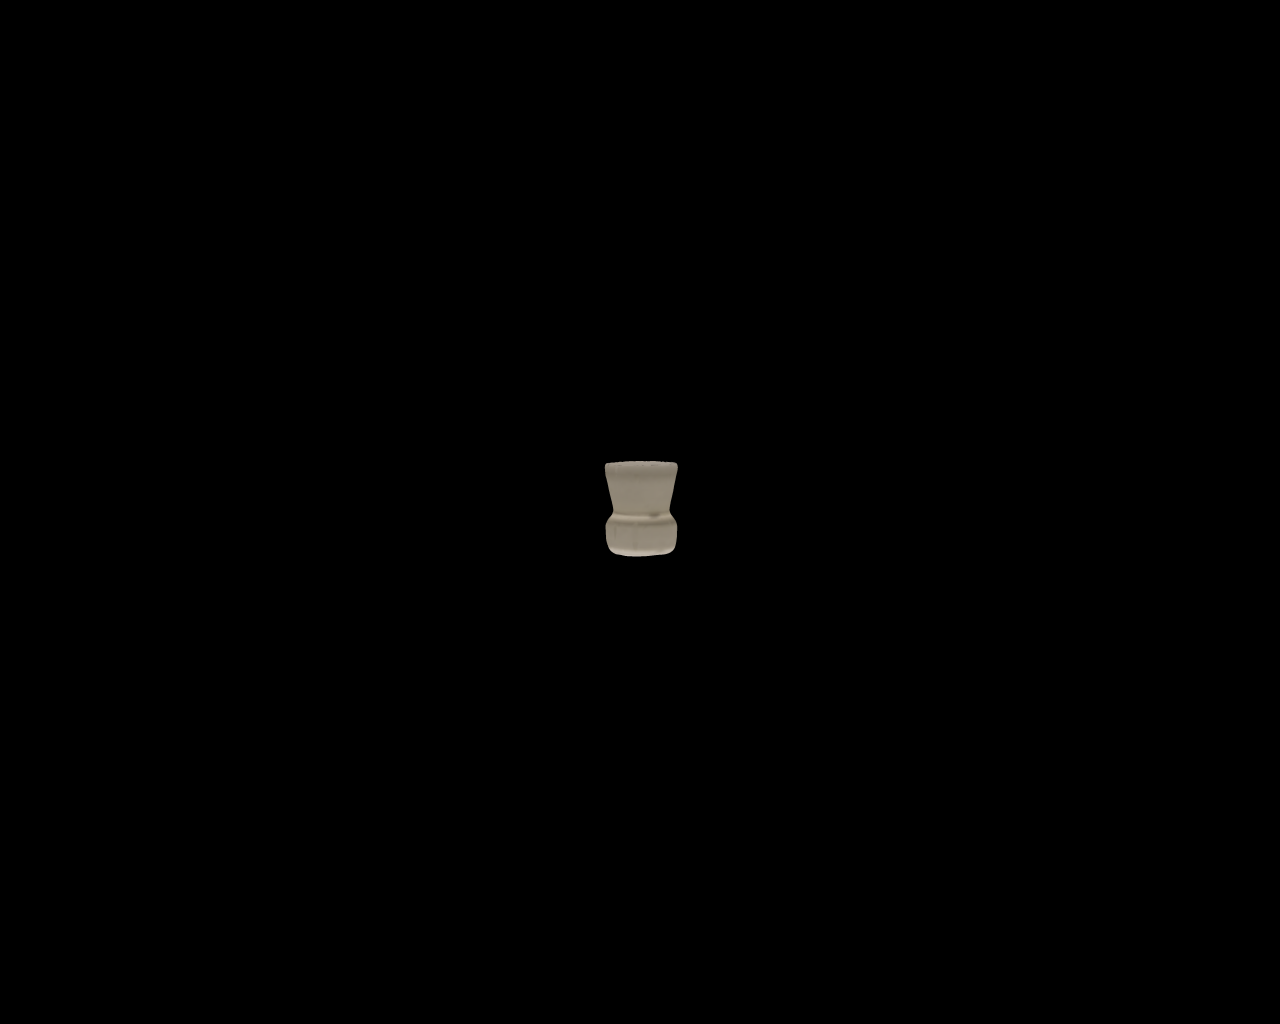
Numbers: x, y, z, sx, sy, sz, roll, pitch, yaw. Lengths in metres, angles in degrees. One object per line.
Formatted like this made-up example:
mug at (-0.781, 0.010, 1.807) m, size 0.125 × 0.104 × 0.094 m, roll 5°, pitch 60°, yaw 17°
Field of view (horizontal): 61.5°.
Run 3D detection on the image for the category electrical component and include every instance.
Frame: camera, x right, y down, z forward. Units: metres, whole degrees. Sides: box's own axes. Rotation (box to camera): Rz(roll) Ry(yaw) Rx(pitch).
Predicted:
electrical component at (0.001, -0.003, 0.650) m, size 0.045 × 0.055 × 0.045 m, roll 0°, pitch 5°, yaw 0°
